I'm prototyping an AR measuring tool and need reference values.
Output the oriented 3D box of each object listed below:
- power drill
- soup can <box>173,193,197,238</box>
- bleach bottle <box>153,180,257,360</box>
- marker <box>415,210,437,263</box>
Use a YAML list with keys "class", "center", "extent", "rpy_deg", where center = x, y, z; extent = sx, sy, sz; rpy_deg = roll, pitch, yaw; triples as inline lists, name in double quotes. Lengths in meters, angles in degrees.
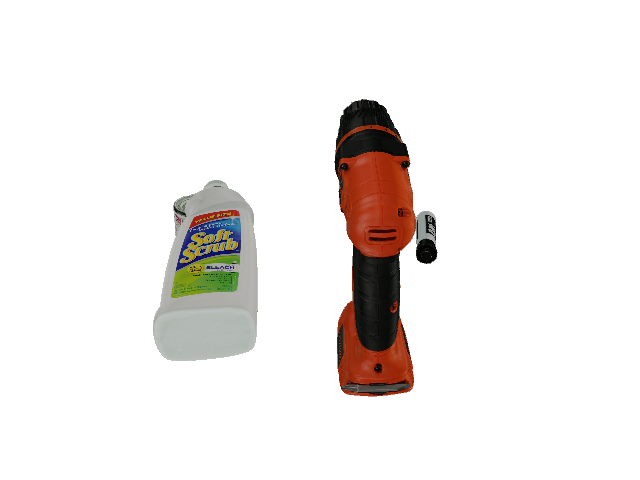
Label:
- class: "power drill"
  center: [0.037, 0.006, 0.794]
  extent: [0.057, 0.188, 0.184]
  rpy_deg: [-2, 31, 1]
- class: "soup can"
  center: [-0.147, 0.000, 1.322]
  extent: [0.068, 0.102, 0.068]
  rpy_deg: [0, 26, 0]
- class: "bleach bottle"
  center: [-0.118, 0.017, 1.121]
  extent: [0.102, 0.068, 0.251]
  rpy_deg: [-5, 37, -2]
- class: "marker"
  center: [0.097, -0.004, 0.982]
  extent: [0.020, 0.020, 0.121]
  rpy_deg: [0, 16, 6]
